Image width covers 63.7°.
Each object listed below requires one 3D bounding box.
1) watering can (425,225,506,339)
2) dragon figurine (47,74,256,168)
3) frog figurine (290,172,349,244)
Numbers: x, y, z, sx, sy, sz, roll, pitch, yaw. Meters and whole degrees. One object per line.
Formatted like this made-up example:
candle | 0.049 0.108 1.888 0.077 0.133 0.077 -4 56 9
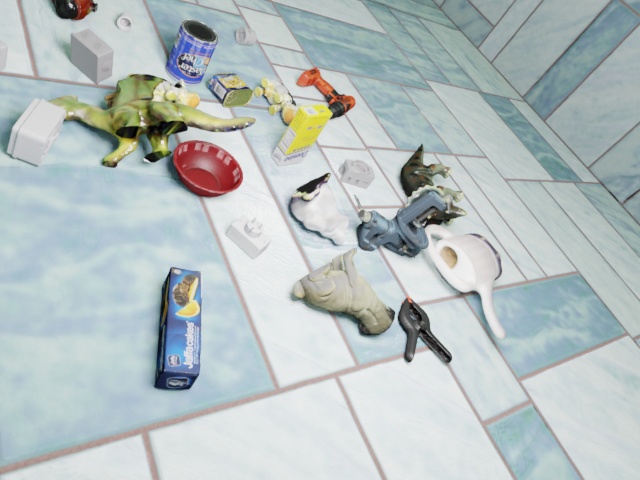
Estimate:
watering can | 0.408 0.093 1.365 0.225 0.102 0.353 -10 57 -43
dragon figurine | -0.366 -0.287 1.107 0.412 0.119 0.247 -13 57 -20
frog figurine | 0.004 -0.063 1.247 0.140 0.122 0.157 -74 143 -59
